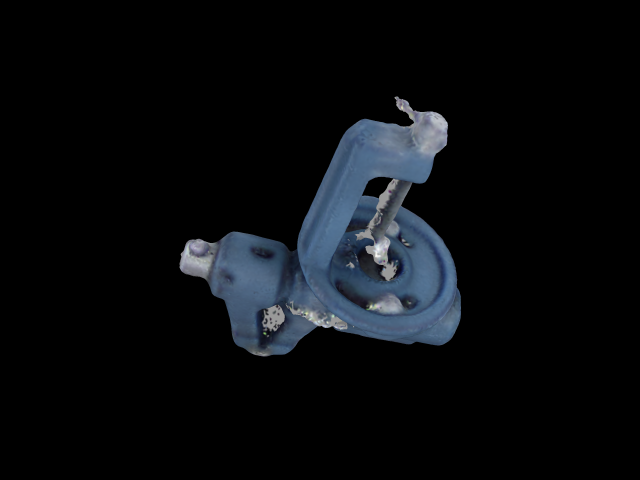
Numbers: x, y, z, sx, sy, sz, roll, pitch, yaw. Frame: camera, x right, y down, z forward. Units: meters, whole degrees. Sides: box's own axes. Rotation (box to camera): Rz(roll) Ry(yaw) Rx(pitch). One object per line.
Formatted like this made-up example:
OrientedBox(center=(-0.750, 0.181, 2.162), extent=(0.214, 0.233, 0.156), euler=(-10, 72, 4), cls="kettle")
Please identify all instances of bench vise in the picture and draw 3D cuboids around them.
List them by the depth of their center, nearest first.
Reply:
OrientedBox(center=(0.006, 0.010, 0.392), extent=(0.207, 0.220, 0.121), euler=(-11, 50, -9), cls="bench vise")
